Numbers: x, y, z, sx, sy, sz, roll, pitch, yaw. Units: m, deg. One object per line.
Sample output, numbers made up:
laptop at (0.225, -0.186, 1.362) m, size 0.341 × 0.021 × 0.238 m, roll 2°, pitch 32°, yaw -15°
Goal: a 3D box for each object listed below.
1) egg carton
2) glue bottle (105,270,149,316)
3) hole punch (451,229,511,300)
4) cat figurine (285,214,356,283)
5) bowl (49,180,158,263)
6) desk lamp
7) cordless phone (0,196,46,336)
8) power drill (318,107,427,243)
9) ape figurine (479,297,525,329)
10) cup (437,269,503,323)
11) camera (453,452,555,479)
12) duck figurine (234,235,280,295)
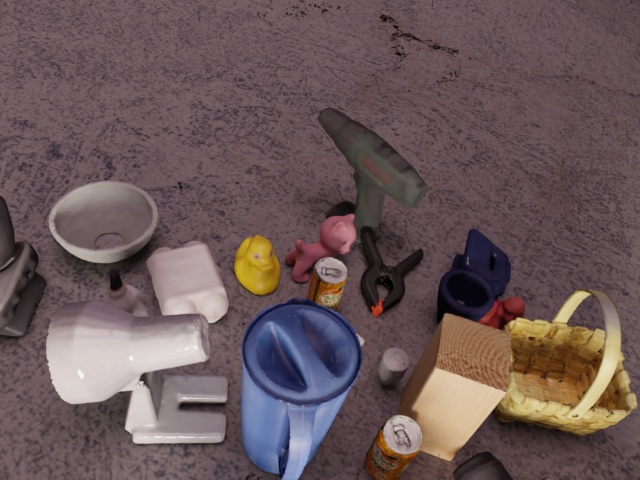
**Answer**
egg carton at (-0.208, 0.070, 0.906) m, size 0.107 × 0.069 × 0.150 m, roll -13°, pitch 52°, yaw -23°
glue bottle at (-0.275, 0.098, 0.794) m, size 0.037 × 0.173 × 0.078 m, roll 28°, pitch 49°, yaw 14°
hole punch at (0.292, 0.047, 1.021) m, size 0.101 × 0.091 × 0.109 m, roll 19°, pitch 47°, yaw 6°
cat figurine at (0.009, 0.004, 0.980) m, size 0.128 × 0.118 × 0.067 m, roll -15°, pitch 53°, yaw -24°
bowl at (-0.353, -0.018, 0.951) m, size 0.167 × 0.075 × 0.167 m, roll 6°, pitch 47°, yaw -7°
desk lamp at (-0.215, 0.163, 0.720) m, size 0.203 × 0.213 × 0.118 m, roll 3°, pitch 47°, yaw -9°
cordless phone at (-0.459, 0.039, 0.800) m, size 0.094 × 0.185 × 0.147 m, roll 2°, pitch 48°, yaw -10°
power drill at (0.075, -0.104, 1.031) m, size 0.229 × 0.208 × 0.076 m, roll 34°, pitch 50°, yaw 18°
ape figurine at (0.308, 0.126, 0.951) m, size 0.076 × 0.092 × 0.077 m, roll -3°, pitch 49°, yaw -15°
cup at (0.242, 0.107, 0.952) m, size 0.118 × 0.095 × 0.091 m, roll -12°, pitch 52°, yaw -22°
camera at (0.250, 0.338, 0.738) m, size 0.143 × 0.101 × 0.136 m, roll -15°, pitch 53°, yaw -24°
duck figurine at (-0.103, 0.028, 0.956) m, size 0.078 × 0.086 × 0.104 m, roll -12°, pitch 51°, yaw -22°
